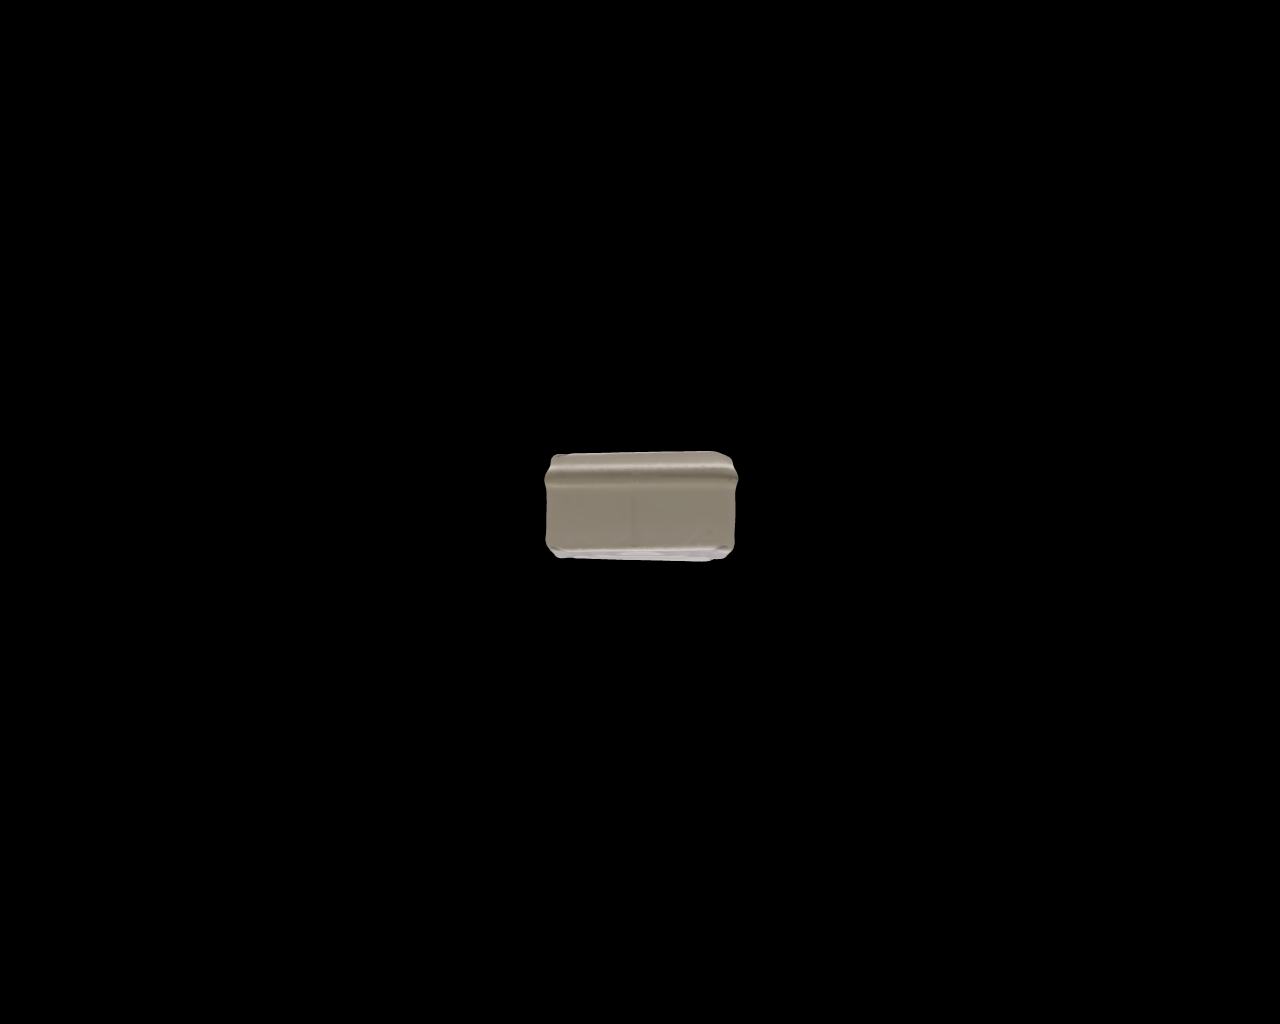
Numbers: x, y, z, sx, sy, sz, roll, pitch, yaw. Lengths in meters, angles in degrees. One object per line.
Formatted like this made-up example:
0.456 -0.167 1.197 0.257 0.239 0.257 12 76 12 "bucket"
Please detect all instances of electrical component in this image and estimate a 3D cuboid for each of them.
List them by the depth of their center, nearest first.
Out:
0.001 -0.003 0.650 0.113 0.057 0.078 0 -7 0 "electrical component"
